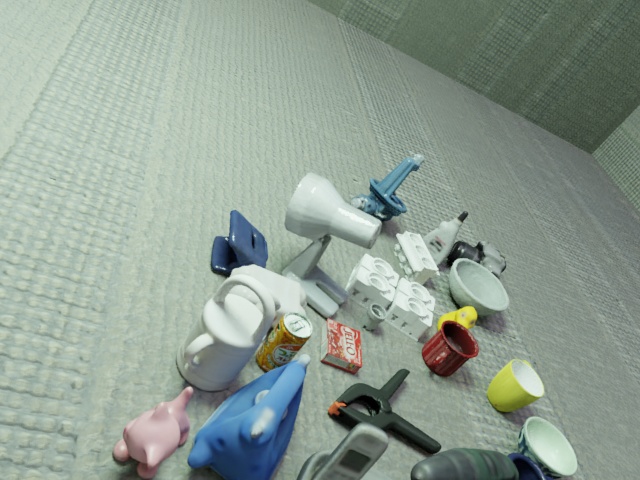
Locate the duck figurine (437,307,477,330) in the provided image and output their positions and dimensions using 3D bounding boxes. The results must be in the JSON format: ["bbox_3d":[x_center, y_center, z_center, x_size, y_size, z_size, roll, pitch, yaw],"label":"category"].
[{"bbox_3d":[0.314,0.181,1.272,0.077,0.086,0.105,38,33,4],"label":"duck figurine"}]

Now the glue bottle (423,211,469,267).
[{"bbox_3d":[0.313,-0.010,1.433,0.078,0.173,0.037,40,33,7],"label":"glue bottle"}]

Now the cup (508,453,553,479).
[{"bbox_3d":[0.333,0.425,0.971,0.118,0.095,0.091,16,37,-27],"label":"cup"}]

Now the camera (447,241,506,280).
[{"bbox_3d":[0.416,0.046,1.524,0.137,0.100,0.143,32,33,-6],"label":"camera"}]

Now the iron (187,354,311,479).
[{"bbox_3d":[-0.068,0.231,0.809,0.118,0.141,0.259,37,33,3],"label":"iron"}]

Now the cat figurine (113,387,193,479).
[{"bbox_3d":[-0.198,0.233,0.709,0.067,0.117,0.128,37,33,2],"label":"cat figurine"}]

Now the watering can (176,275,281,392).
[{"bbox_3d":[-0.127,0.123,0.843,0.101,0.194,0.173,32,33,-5],"label":"watering can"}]

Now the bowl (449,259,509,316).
[{"bbox_3d":[0.375,0.129,1.405,0.168,0.074,0.167,24,34,-17],"label":"bowl"}]

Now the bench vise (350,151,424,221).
[{"bbox_3d":[0.163,-0.108,1.379,0.121,0.219,0.208,38,33,5],"label":"bench vise"}]

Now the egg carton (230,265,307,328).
[{"bbox_3d":[-0.093,0.108,1.008,0.151,0.069,0.107,23,35,-19],"label":"egg carton"}]

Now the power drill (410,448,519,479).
[{"bbox_3d":[0.163,0.358,0.796,0.230,0.208,0.075,7,42,-37],"label":"power drill"}]

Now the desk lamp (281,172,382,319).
[{"bbox_3d":[0.010,0.004,1.102,0.203,0.213,0.118,39,33,5],"label":"desk lamp"}]

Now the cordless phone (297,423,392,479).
[{"bbox_3d":[0.057,0.324,0.764,0.148,0.185,0.094,26,34,-14],"label":"cordless phone"}]

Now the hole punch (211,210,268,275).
[{"bbox_3d":[-0.140,0.010,1.071,0.101,0.091,0.108,20,36,-22],"label":"hole punch"}]
